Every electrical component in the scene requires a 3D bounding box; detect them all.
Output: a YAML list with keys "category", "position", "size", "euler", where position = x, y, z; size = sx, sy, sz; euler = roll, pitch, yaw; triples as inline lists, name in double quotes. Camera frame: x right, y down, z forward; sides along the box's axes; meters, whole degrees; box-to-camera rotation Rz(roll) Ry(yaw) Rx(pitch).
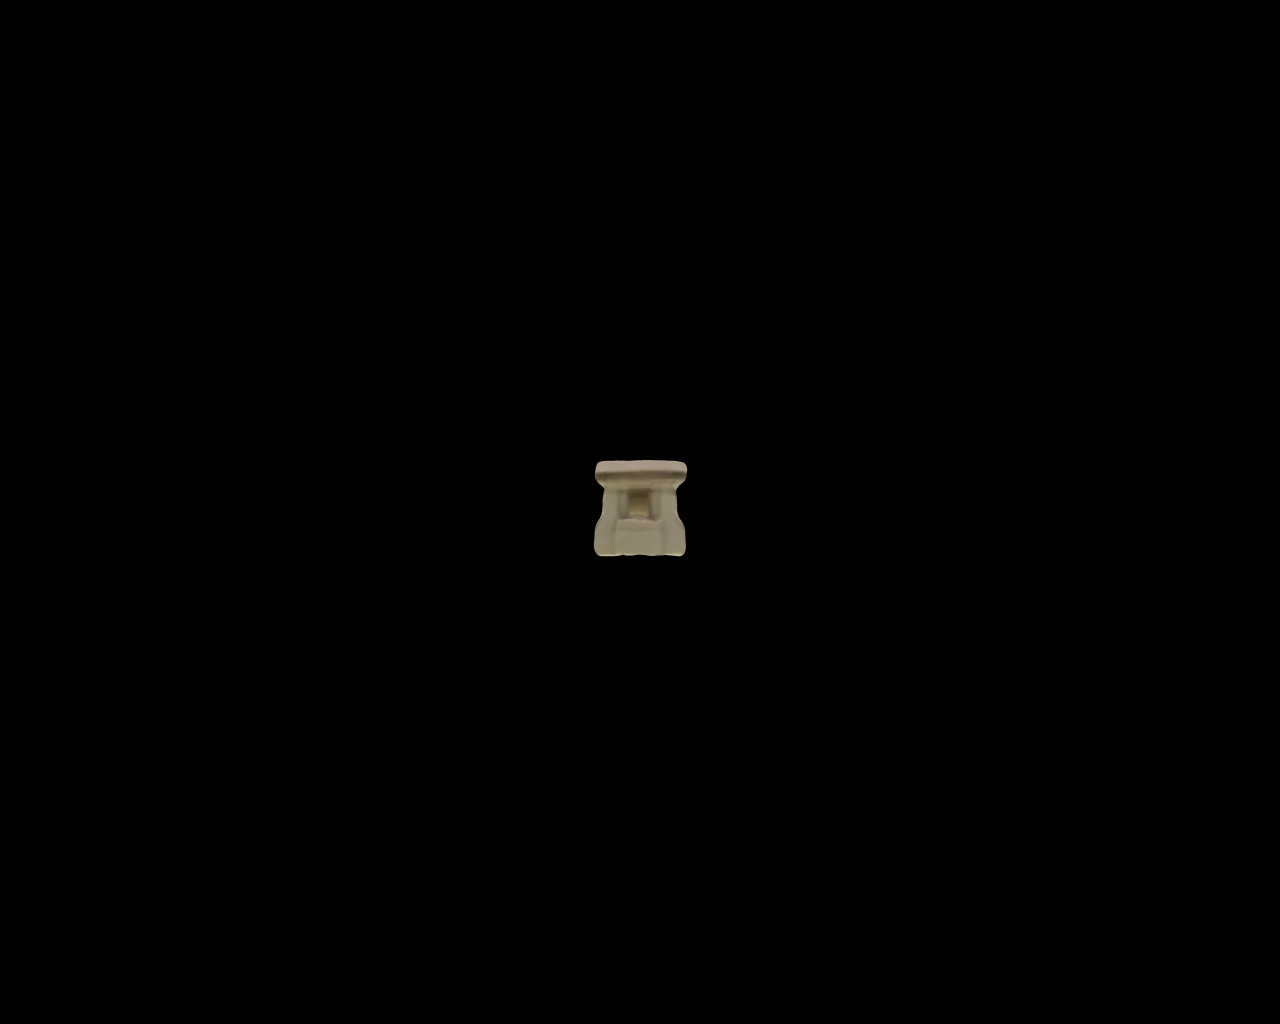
- category: "electrical component"
  position: [0.001, -0.003, 0.650]
  size: [0.058, 0.057, 0.078]
  euler: [0, -2, 4]
